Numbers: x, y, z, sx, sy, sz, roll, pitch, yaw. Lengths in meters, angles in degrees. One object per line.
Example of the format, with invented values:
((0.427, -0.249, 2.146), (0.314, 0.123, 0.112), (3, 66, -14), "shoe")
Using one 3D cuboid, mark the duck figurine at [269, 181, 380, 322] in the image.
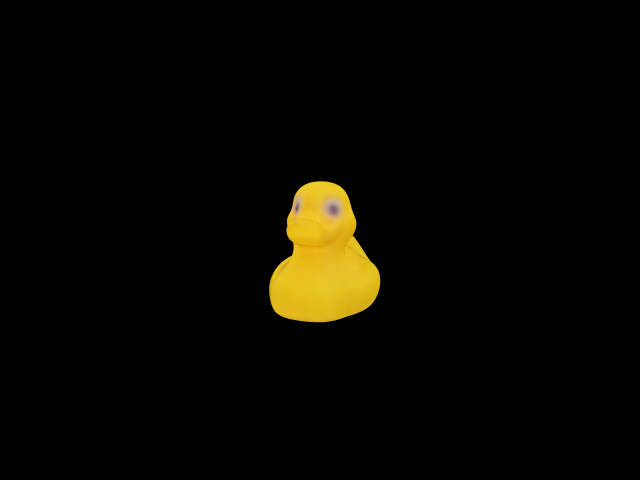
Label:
((0.004, 0.001, 0.400), (0.077, 0.086, 0.105), (4, 12, 19), "duck figurine")
